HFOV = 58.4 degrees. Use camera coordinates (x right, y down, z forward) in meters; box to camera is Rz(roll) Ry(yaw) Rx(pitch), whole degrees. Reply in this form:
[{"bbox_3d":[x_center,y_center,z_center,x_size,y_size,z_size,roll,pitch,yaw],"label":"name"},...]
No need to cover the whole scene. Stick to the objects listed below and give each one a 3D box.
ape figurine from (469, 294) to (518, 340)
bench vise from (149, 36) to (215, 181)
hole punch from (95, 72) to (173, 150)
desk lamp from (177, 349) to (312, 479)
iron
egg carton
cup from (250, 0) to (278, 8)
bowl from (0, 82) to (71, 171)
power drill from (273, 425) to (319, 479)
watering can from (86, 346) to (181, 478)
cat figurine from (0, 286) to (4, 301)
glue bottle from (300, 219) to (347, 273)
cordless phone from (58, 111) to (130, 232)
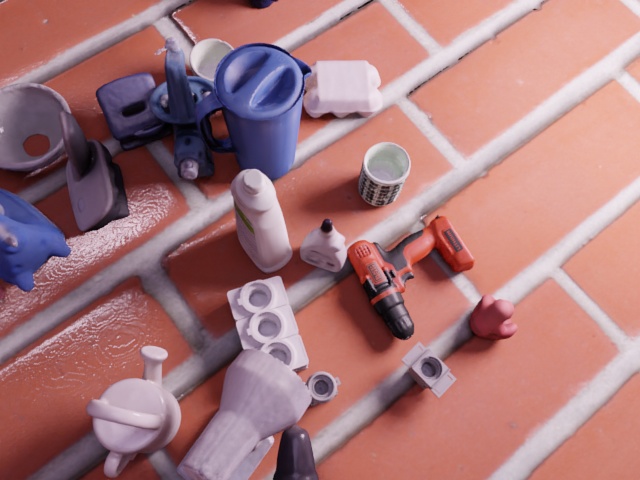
[{"bbox_3d":[0.286,0.123,0.930,0.076,0.092,0.078,-14,72,-8],"label":"ape figurine"},{"bbox_3d":[-0.213,-0.214,0.951,0.121,0.220,0.207,-22,73,-11],"label":"bench vise"},{"bbox_3d":[-0.326,-0.229,1.018,0.109,0.091,0.101,-24,73,-11],"label":"hole punch"},{"bbox_3d":[-0.110,0.265,0.788,0.118,0.213,0.203,33,72,9],"label":"desk lamp"},{"bbox_3d":[-0.530,-0.041,0.910,0.258,0.141,0.119,38,72,10],"label":"iron"},{"bbox_3d":[0.041,-0.281,1.072,0.150,0.069,0.107,-3,70,-5],"label":"egg carton"},{"bbox_3d":[-0.108,-0.496,1.126,0.092,0.095,0.117,-27,74,-12],"label":"cup"},{"bbox_3d":[-0.507,-0.185,0.998,0.167,0.075,0.167,1,70,-3],"label":"bowl"},{"bbox_3d":[-0.034,0.369,0.758,0.075,0.208,0.229,-2,70,-4],"label":"power drill"},{"bbox_3d":[-0.261,0.237,0.799,0.101,0.194,0.173,-4,70,-5],"label":"watering can"},{"bbox_3d":[-0.569,0.091,0.872,0.067,0.118,0.128,39,72,10],"label":"cat figurine"},{"bbox_3d":[0.008,0.003,0.912,0.078,0.173,0.037,21,70,5],"label":"glue bottle"},{"bbox_3d":[-0.381,-0.108,0.920,0.094,0.185,0.147,-19,72,-10],"label":"cordless phone"}]
